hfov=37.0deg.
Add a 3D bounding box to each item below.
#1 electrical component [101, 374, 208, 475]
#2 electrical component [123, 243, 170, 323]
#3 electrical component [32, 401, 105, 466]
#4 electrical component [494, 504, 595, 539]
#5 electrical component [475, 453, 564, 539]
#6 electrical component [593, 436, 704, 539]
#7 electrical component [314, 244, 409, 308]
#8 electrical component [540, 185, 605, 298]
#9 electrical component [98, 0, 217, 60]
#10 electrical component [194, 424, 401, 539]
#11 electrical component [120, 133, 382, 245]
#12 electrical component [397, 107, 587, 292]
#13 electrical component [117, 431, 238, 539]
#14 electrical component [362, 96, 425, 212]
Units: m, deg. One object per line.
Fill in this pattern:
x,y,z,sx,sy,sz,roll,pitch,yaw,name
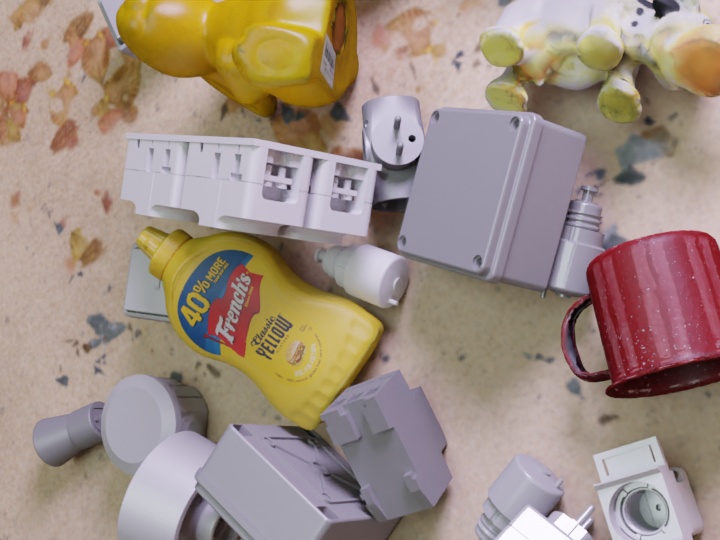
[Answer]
-0.168,0.126,0.878,0.080,0.051,0.080,-4,82,31,electrical component
-0.139,0.013,0.868,0.096,0.061,0.061,6,87,32,electrical component
-0.244,0.139,0.930,0.065,0.044,0.044,-24,72,22,electrical component
0.125,0.180,0.683,0.047,0.083,0.076,36,65,30,electrical component
0.101,0.158,0.715,0.040,0.040,0.078,44,107,28,electrical component
0.179,0.146,0.655,0.042,0.064,0.081,-24,72,28,electrical component
0.000,0.000,0.796,0.078,0.040,0.040,21,95,32,electrical component
0.143,-0.017,0.710,0.040,0.040,0.078,15,92,32,electrical component
-0.170,-0.230,0.917,0.096,0.061,0.061,-36,67,23,electrical component
-0.043,0.162,0.763,0.109,0.109,0.056,38,101,29,electrical component
-0.087,-0.060,0.787,0.186,0.105,0.060,11,93,52,electrical component
0.085,-0.049,0.719,0.109,0.056,0.108,19,94,59,electrical component
-0.124,0.183,0.815,0.060,0.108,0.108,18,94,26,electrical component
0.026,-0.088,0.771,0.044,0.079,0.077,-4,80,-2,electrical component
